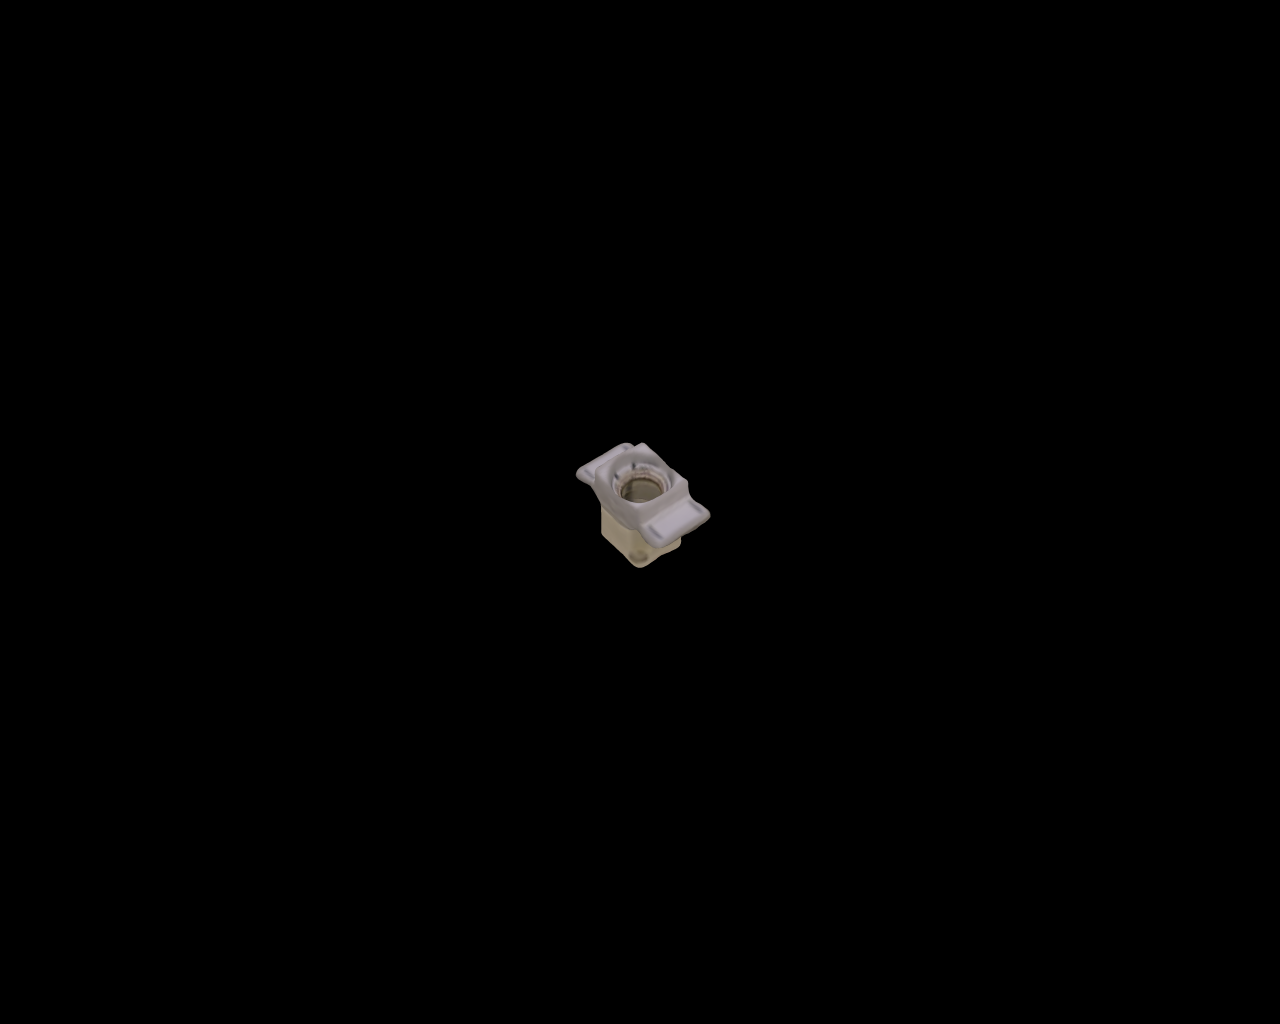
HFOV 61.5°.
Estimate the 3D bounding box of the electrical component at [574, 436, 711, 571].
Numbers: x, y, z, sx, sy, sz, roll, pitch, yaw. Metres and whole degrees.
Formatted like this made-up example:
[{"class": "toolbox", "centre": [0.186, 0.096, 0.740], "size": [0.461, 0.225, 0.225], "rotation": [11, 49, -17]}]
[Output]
[{"class": "electrical component", "centre": [0.001, -0.003, 0.650], "size": [0.042, 0.063, 0.081], "rotation": [-30, 54, -24]}]
